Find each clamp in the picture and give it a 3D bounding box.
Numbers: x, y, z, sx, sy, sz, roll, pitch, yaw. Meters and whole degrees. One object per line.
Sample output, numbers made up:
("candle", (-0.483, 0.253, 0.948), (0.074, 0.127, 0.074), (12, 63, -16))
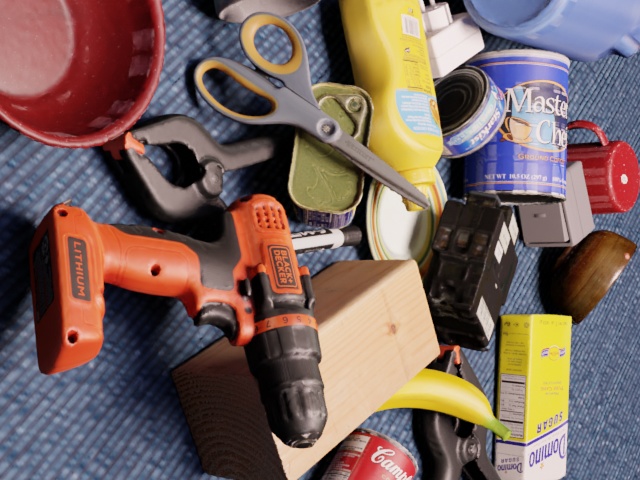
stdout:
("clamp", (-0.086, -0.034, 0.784), (0.171, 0.039, 0.120), (11, 75, -45))
("clamp", (0.127, 0.208, 1.023), (0.164, 0.036, 0.210), (-19, 100, -46))

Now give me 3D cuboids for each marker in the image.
("marker", (-0.006, 0.001, 0.889), (0.120, 0.020, 0.020), (-8, 95, -49))

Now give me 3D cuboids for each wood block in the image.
("wood block", (-0.004, 0.097, 0.834), (0.205, 0.090, 0.091), (-32, 111, -45))

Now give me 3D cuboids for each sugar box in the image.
("sugar box", (0.227, 0.167, 1.135), (0.093, 0.048, 0.176), (6, 83, -49))

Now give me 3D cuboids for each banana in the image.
("banana", (0.081, 0.139, 0.946), (0.197, 0.070, 0.037), (10, 110, -28))

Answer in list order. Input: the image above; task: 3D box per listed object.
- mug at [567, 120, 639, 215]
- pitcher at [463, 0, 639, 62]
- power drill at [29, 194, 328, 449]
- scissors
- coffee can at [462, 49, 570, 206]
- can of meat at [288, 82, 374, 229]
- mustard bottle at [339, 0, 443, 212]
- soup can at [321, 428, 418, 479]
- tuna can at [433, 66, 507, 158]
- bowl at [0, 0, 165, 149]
("mug", (0.305, -0.080, 1.205), (0.093, 0.082, 0.117), (-35, 115, -44))
("pitcher", (0.225, -0.255, 1.060), (0.242, 0.149, 0.145), (-11, 105, -59))
("power drill", (-0.088, 0.049, 0.692), (0.187, 0.057, 0.184), (5, 56, -32))
("scissors", (0.005, -0.103, 0.803), (0.201, 0.016, 0.096), (21, 84, -1))
("coffee can", (0.194, -0.109, 1.061), (0.102, 0.103, 0.140), (7, 84, -49))
("can of meat", (0.008, -0.063, 0.851), (0.084, 0.057, 0.102), (92, 6, -80))
("mustard bottle", (0.068, -0.119, 0.925), (0.096, 0.058, 0.191), (-1, 79, -60))
("soup can", (0.030, 0.217, 0.887), (0.068, 0.069, 0.102), (57, 51, -31))
("tuna can", (0.129, -0.121, 0.999), (0.033, 0.086, 0.086), (41, 59, -38))
("bowl", (-0.175, -0.136, 0.669), (0.161, 0.055, 0.162), (2, 87, -49))
